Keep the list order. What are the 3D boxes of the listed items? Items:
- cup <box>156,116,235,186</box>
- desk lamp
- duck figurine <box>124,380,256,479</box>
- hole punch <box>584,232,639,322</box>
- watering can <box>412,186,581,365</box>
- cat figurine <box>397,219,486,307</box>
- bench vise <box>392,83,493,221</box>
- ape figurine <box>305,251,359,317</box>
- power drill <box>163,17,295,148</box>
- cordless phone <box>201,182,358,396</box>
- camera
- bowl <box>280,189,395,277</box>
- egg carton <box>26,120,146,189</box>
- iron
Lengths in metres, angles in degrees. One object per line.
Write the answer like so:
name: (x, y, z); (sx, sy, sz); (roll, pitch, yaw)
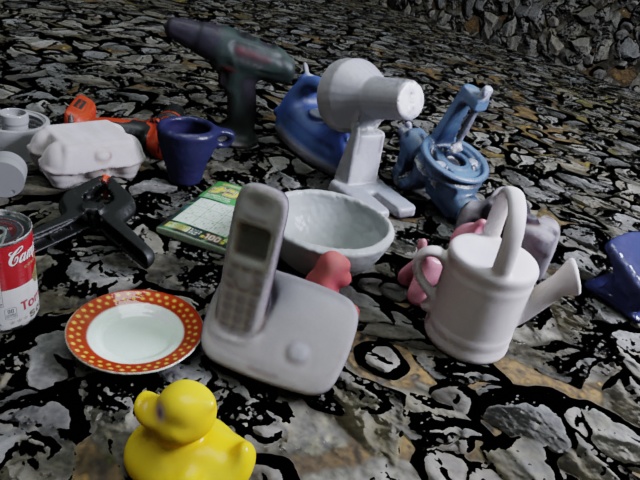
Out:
cup: (-0.193, -0.134, 0.885); (0.118, 0.095, 0.091); (-3, 33, -22)
desk lamp: (0.082, -0.170, 0.922); (0.118, 0.213, 0.202); (-11, 37, -34)
duck figurine: (-0.099, 0.149, 0.443); (0.104, 0.086, 0.077); (14, 30, 5)
hole punch: (0.447, 0.049, 0.797); (0.109, 0.091, 0.100); (-11, 36, -33)
watering can: (0.195, 0.033, 0.634); (0.173, 0.194, 0.100); (2, 31, -15)
cat figurine: (0.172, 0.019, 0.726); (0.128, 0.118, 0.067); (-1, 32, -20)
bench vise: (0.196, -0.164, 0.946); (0.206, 0.220, 0.122); (32, 36, 31)
ape figurine: (0.010, 0.054, 0.636); (0.076, 0.092, 0.077); (3, 31, -13)
power drill: (-0.164, -0.277, 1.025); (0.230, 0.208, 0.075); (2, 31, -16)
cordless phone: (-0.032, 0.046, 0.543); (0.147, 0.185, 0.094); (16, 30, 9)
camera: (0.291, -0.027, 0.863); (0.142, 0.101, 0.137); (24, 32, 22)
bowl: (0.007, 0.003, 0.741); (0.167, 0.075, 0.167); (9, 30, -5)
egg carton: (-0.344, -0.129, 0.850); (0.151, 0.069, 0.107); (-18, 41, -40)
iron: (0.008, -0.229, 1.070); (0.119, 0.141, 0.257); (-7, 34, -28)
